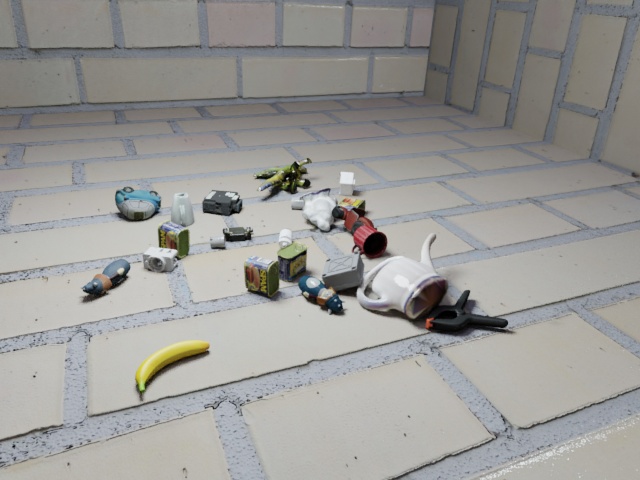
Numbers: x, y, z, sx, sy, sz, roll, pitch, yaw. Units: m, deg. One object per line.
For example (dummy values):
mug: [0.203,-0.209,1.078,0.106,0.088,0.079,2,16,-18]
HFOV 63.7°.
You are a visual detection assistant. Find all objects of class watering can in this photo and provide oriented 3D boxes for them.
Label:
watering can: [0.267,0.098,1.448,0.351,0.102,0.227,-33,38,-23]

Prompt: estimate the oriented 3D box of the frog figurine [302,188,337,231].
frog figurine: [0.006,-0.094,1.874,0.138,0.120,0.162,-4,62,-32]

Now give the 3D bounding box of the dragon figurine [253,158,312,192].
dragon figurine: [-0.183,-0.270,2.209,0.243,0.121,0.415,4,19,43]
